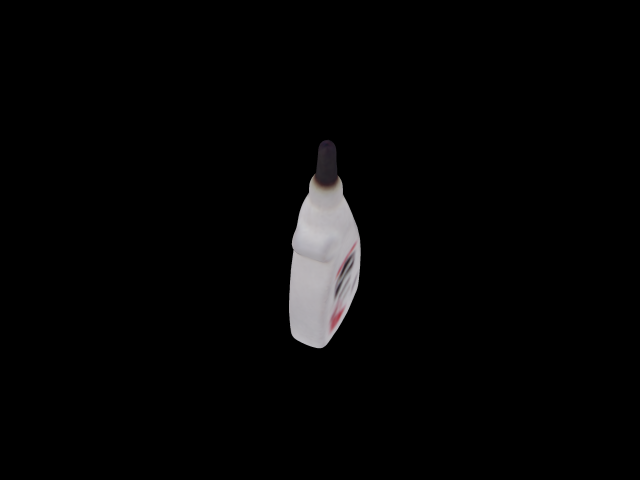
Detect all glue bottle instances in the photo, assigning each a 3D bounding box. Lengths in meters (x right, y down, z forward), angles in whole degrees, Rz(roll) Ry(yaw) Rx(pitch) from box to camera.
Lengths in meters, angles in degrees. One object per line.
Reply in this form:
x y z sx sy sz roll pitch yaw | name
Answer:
0.004 0.001 0.400 0.037 0.173 0.078 17 51 14 | glue bottle
